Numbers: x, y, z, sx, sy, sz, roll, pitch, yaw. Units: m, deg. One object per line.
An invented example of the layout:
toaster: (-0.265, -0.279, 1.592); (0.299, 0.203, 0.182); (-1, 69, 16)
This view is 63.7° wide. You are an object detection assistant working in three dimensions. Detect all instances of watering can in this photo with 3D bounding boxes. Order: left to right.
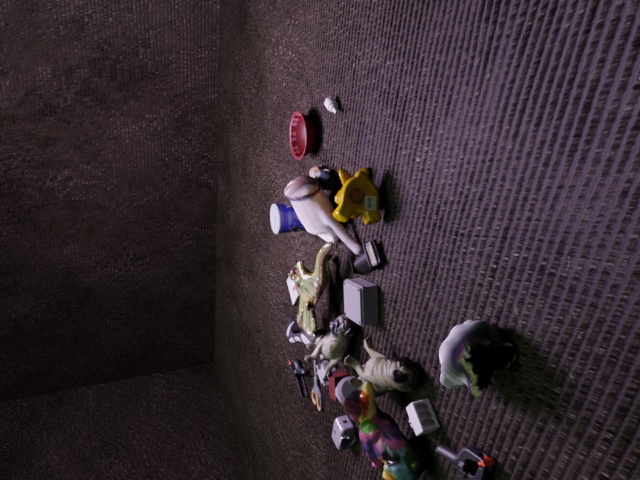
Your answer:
watering can: (0.005, -0.078, 1.543); (0.350, 0.105, 0.221); (27, 150, 59)

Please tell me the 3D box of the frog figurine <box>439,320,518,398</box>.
frog figurine: (0.269, 0.214, 0.967); (0.138, 0.122, 0.159); (-64, 10, -10)

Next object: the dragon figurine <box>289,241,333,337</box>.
dragon figurine: (-0.015, 0.177, 1.603); (0.403, 0.122, 0.247); (121, 146, -65)
